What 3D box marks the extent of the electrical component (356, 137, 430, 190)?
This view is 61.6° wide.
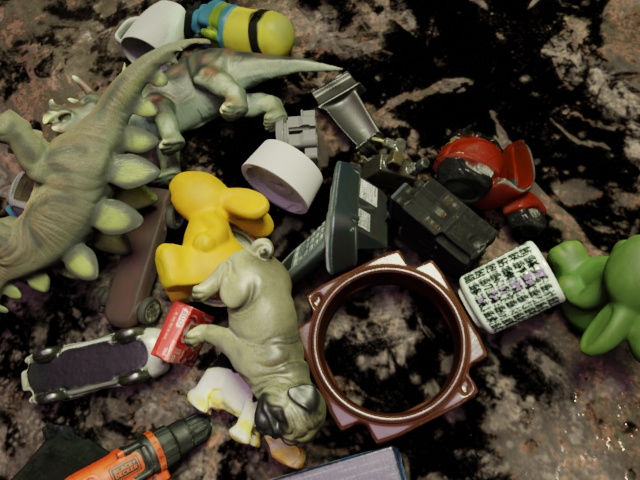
[{"bbox_3d":[0.093,-0.104,0.736,0.078,0.102,0.045,8,75,-17],"label":"electrical component"}]

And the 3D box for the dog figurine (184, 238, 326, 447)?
[{"bbox_3d":[-0.046,0.112,0.605,0.121,0.172,0.191,-16,41,-42],"label":"dog figurine"}]

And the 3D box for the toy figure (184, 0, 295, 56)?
[{"bbox_3d":[-0.126,-0.323,0.834,0.180,0.089,0.082,23,82,11],"label":"toy figure"}]

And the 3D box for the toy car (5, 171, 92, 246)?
[{"bbox_3d":[-0.388,-0.060,0.778,0.162,0.103,0.109,15,74,10],"label":"toy car"}]

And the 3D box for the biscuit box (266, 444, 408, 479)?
[{"bbox_3d":[0.003,0.299,0.635,0.203,0.059,0.063,-17,70,2],"label":"biscuit box"}]

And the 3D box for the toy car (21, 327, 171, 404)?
[{"bbox_3d":[-0.301,0.168,0.720,0.202,0.056,0.073,-14,78,4],"label":"toy car"}]

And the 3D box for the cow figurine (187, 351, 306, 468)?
[{"bbox_3d":[-0.075,0.207,0.673,0.167,0.068,0.098,29,72,14],"label":"cow figurine"}]

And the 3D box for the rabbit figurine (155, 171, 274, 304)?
[{"bbox_3d":[-0.142,-0.018,0.701,0.162,0.121,0.173,-16,69,-4],"label":"rabbit figurine"}]

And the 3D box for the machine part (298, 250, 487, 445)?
[{"bbox_3d":[0.085,0.130,0.665,0.201,0.087,0.201,-27,72,0],"label":"machine part"}]

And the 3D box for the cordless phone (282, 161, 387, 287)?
[{"bbox_3d":[-0.002,-0.003,0.720,0.184,0.088,0.147,-39,27,33],"label":"cordless phone"}]

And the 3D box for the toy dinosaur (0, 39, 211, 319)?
[{"bbox_3d":[-0.310,-0.076,0.682,0.198,0.105,0.471,29,99,-13],"label":"toy dinosaur"}]

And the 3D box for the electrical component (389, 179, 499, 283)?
[{"bbox_3d":[0.149,-0.015,0.687,0.134,0.114,0.058,41,78,17],"label":"electrical component"}]

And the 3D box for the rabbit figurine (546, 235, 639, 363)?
[{"bbox_3d":[0.333,0.058,0.611,0.121,0.170,0.159,9,73,10],"label":"rabbit figurine"}]

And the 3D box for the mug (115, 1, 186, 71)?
[{"bbox_3d":[-0.267,-0.332,0.866,0.110,0.080,0.107,17,64,18],"label":"mug"}]

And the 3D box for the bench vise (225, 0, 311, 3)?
[{"bbox_3d":[-0.061,-0.462,0.855,0.241,0.128,0.224,-28,71,-9],"label":"bench vise"}]

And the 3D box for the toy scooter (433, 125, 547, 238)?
[{"bbox_3d":[0.229,-0.093,0.706,0.184,0.075,0.135,27,60,-21],"label":"toy scooter"}]

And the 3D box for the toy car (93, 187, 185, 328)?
[{"bbox_3d":[-0.250,0.025,0.759,0.089,0.053,0.202,8,77,20],"label":"toy car"}]

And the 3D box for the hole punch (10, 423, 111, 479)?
[{"bbox_3d":[-0.310,0.313,0.668,0.142,0.092,0.116,22,49,16],"label":"hole punch"}]

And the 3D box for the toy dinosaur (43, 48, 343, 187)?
[{"bbox_3d":[-0.185,-0.218,0.800,0.405,0.131,0.192,-26,71,-8],"label":"toy dinosaur"}]

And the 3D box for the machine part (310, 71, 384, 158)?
[{"bbox_3d":[0.046,-0.187,0.796,0.084,0.039,0.139,-25,69,-7],"label":"machine part"}]
